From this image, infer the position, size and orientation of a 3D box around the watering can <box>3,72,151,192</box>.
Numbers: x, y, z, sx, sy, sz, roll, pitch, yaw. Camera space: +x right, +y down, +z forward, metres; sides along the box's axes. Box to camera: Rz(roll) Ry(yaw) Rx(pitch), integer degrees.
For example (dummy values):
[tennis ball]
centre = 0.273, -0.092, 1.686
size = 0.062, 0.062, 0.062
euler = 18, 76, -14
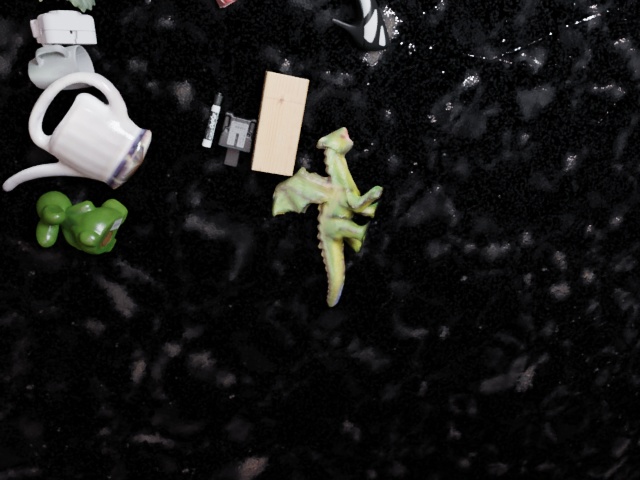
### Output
[watering can]
centre = -0.497, -0.183, 1.069
size = 0.222, 0.106, 0.343
euler = 33, 117, -23

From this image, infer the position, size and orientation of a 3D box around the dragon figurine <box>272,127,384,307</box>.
[dragon figurine]
centre = 0.004, -0.061, 1.203
size = 0.243, 0.123, 0.407
euler = 23, 100, 3
